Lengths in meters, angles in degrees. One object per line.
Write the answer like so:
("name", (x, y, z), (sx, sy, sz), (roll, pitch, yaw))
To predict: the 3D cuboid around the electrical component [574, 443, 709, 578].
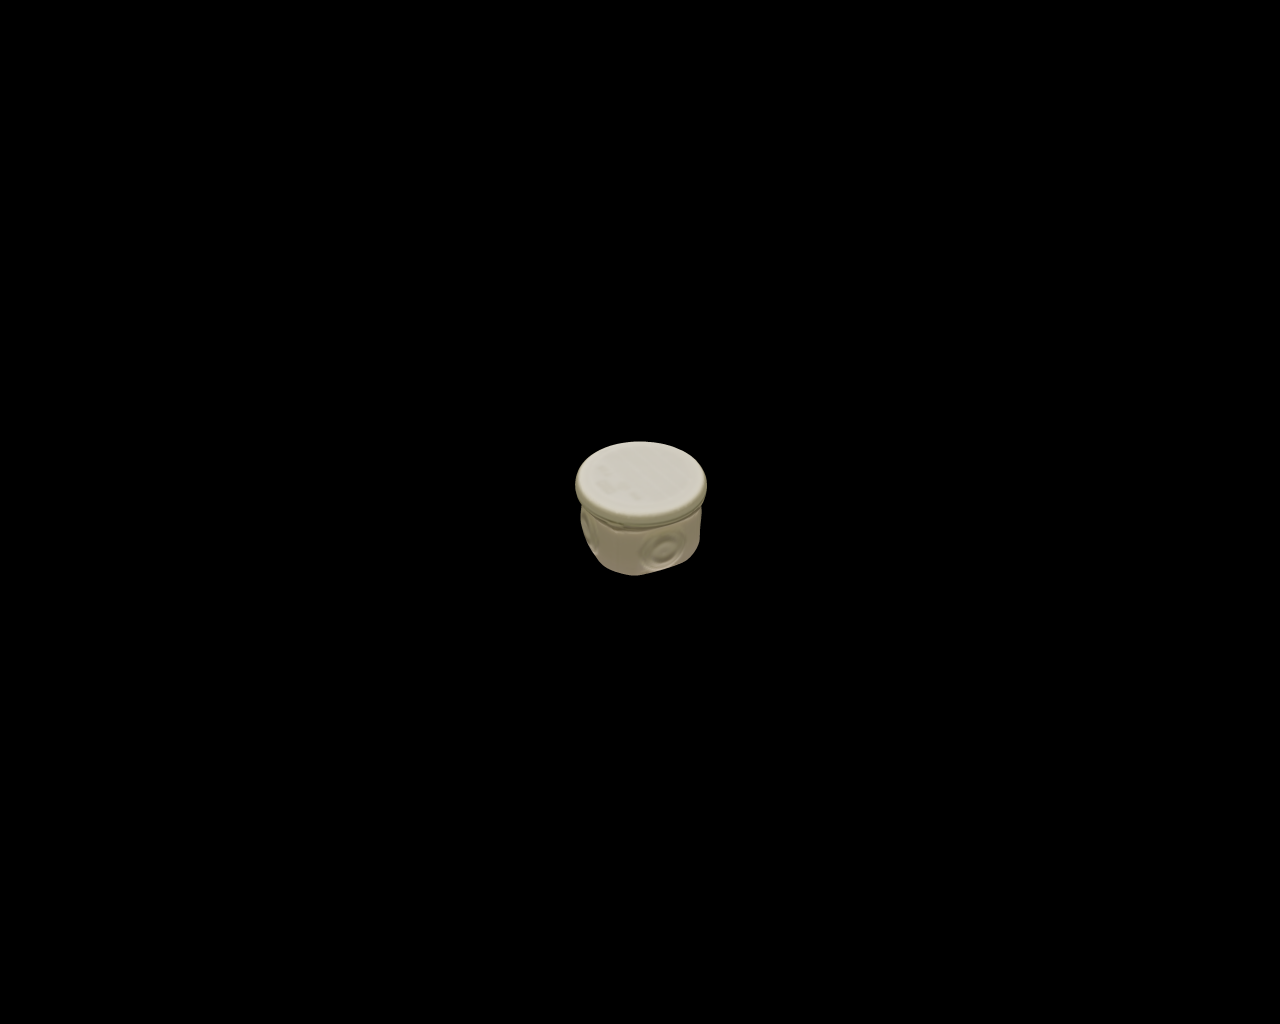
("electrical component", (0.001, -0.003, 0.650), (0.080, 0.050, 0.080), (0, 38, 0))
